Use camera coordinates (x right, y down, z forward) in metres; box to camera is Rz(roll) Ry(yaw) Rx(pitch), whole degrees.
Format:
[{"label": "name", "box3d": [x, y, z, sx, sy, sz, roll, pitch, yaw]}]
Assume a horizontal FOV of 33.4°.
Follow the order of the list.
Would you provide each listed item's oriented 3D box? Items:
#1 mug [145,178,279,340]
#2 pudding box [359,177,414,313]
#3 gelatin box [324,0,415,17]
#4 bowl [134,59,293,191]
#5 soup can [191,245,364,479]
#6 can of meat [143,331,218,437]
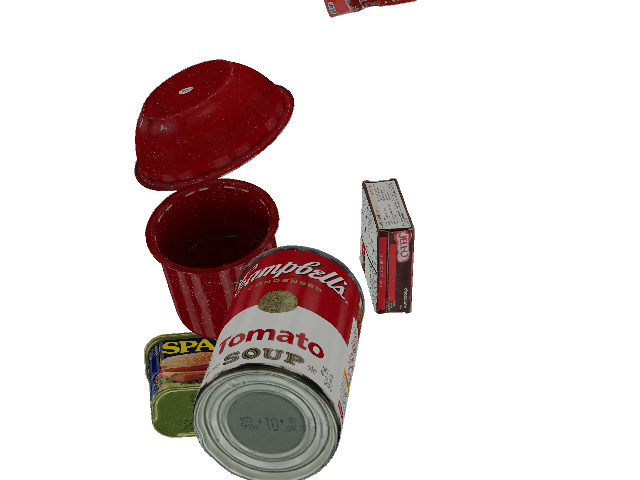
[{"label": "mug", "box3d": [-0.062, 0.022, 0.753, 0.093, 0.081, 0.117, -38, 52, -26]}, {"label": "pudding box", "box3d": [0.063, 0.004, 1.014, 0.039, 0.090, 0.113, -3, 28, -7]}, {"label": "gelatin box", "box3d": [0.029, -0.190, 0.699, 0.030, 0.073, 0.089, -35, 24, -33]}, {"label": "bowl", "box3d": [-0.108, -0.115, 0.962, 0.162, 0.055, 0.162, -20, 33, 13]}, {"label": "soup can", "box3d": [-0.018, 0.057, 0.507, 0.068, 0.068, 0.102, 0, 30, 9]}, {"label": "can of meat", "box3d": [-0.100, 0.124, 0.926, 0.102, 0.057, 0.084, -4, 27, -9]}]
